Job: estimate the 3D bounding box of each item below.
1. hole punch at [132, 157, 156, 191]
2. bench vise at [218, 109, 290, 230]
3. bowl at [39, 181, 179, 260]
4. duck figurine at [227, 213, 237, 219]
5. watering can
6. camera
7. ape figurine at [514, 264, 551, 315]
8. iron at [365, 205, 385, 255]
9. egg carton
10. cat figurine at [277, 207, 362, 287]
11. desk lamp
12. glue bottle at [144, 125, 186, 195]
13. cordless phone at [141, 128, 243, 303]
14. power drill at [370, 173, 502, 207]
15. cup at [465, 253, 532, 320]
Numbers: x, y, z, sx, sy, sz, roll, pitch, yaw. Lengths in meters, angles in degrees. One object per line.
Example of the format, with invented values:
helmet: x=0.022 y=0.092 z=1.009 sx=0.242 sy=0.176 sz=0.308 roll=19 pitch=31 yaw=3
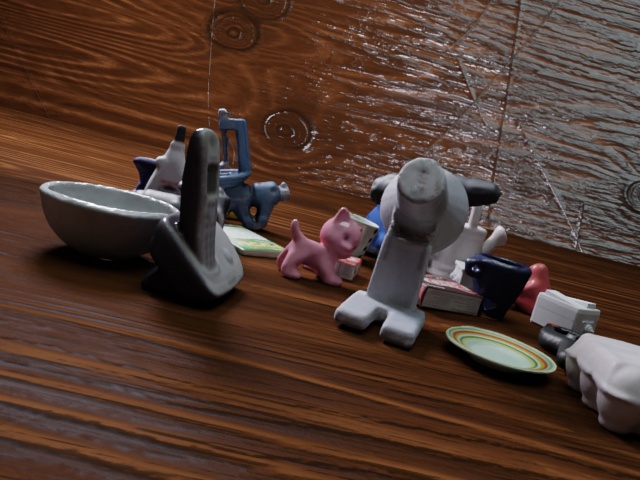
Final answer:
hole punch: x=-0.325 y=-0.119 z=1.173 sx=0.108 sy=0.091 sz=0.101 roll=18 pitch=10 yaw=21
bench vise: x=-0.163 y=-0.141 z=1.151 sx=0.208 sy=0.220 sz=0.121 roll=8 pitch=11 yaw=-34
bowl: x=-0.263 y=-0.018 z=0.712 sx=0.167 sy=0.075 sz=0.167 roll=14 pitch=9 yaw=-2
duck figurine: x=-0.198 y=-0.095 z=1.243 sx=0.077 sy=0.086 sz=0.105 roll=18 pitch=10 yaw=20
watering can: x=0.293 y=-0.013 z=1.167 sx=0.173 sy=0.194 sz=0.100 roll=8 pitch=11 yaw=-33
camera: x=-0.210 y=-0.043 z=0.866 sx=0.137 sy=0.101 sz=0.143 roll=13 pitch=9 yaw=-10
ape figurine: x=0.386 y=0.087 z=1.032 sx=0.078 sy=0.092 sz=0.076 roll=10 pitch=10 yaw=-23
iron: x=0.195 y=-0.024 z=1.251 sx=0.259 sy=0.141 sz=0.118 roll=6 pitch=12 yaw=-42
egg carton: x=0.326 y=0.153 z=0.603 sx=0.107 sy=0.069 sz=0.150 roll=15 pitch=9 yaw=3
cat figurine: x=0.008 y=0.003 z=0.868 sx=0.128 sy=0.118 sz=0.067 roll=11 pitch=10 yaw=-22
desk lamp: x=0.115 y=0.003 z=0.728 sx=0.117 sy=0.213 sz=0.204 roll=16 pitch=9 yaw=13
glue bottle: x=-0.251 y=-0.109 z=0.966 sx=0.078 sy=0.173 sz=0.037 roll=10 pitch=10 yaw=-24
cordless phone: x=-0.126 y=-0.031 z=0.653 sx=0.094 sy=0.185 sz=0.147 roll=15 pitch=9 yaw=2
power drill: x=0.185 y=-0.023 z=1.016 sx=0.228 sy=0.208 sz=0.076 roll=19 pitch=10 yaw=29
cup: x=0.269 y=0.075 z=0.910 sx=0.118 sy=0.095 sz=0.091 roll=10 pitch=10 yaw=-27
